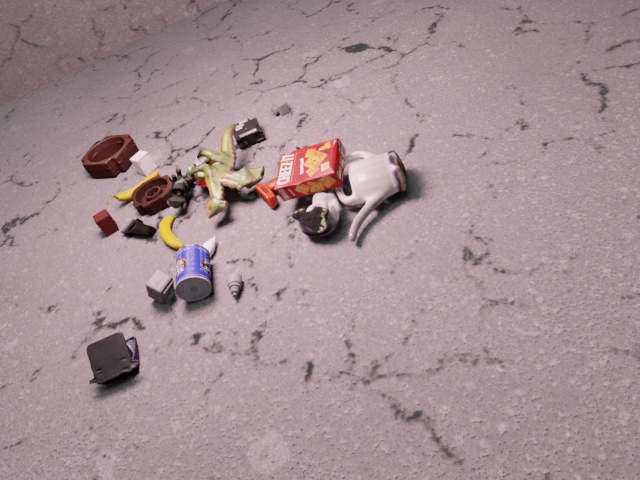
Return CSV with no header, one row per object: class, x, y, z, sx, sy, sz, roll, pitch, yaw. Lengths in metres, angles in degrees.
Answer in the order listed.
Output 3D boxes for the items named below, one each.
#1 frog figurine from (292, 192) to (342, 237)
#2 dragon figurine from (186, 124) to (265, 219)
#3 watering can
frog figurine,0.005,-0.079,1.564,0.136,0.123,0.161,-37,1,24
dragon figurine,-0.306,-0.247,1.791,0.243,0.119,0.419,21,58,11
watering can,0.159,-0.154,1.568,0.223,0.102,0.356,-17,50,12
